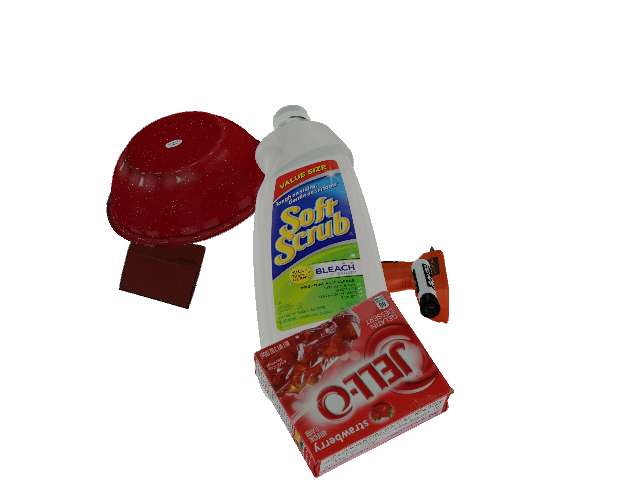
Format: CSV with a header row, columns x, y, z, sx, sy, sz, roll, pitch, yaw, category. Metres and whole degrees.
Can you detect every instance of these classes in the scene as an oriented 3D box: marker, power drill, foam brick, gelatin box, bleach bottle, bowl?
x,y,z,sx,sy,sz,roll,pitch,yaw,category
0.100,0.045,1.022,0.020,0.020,0.121,0,18,1,marker
0.054,0.061,1.241,0.187,0.057,0.184,0,28,3,power drill
-0.167,0.029,1.126,0.078,0.051,0.053,17,29,-4,foam brick
0.018,0.079,0.597,0.089,0.073,0.030,-24,-28,-16,gelatin box
-0.012,-0.004,0.806,0.102,0.251,0.068,-11,-38,-1,bleach bottle
-0.122,-0.067,0.948,0.162,0.055,0.162,-10,40,8,bowl
